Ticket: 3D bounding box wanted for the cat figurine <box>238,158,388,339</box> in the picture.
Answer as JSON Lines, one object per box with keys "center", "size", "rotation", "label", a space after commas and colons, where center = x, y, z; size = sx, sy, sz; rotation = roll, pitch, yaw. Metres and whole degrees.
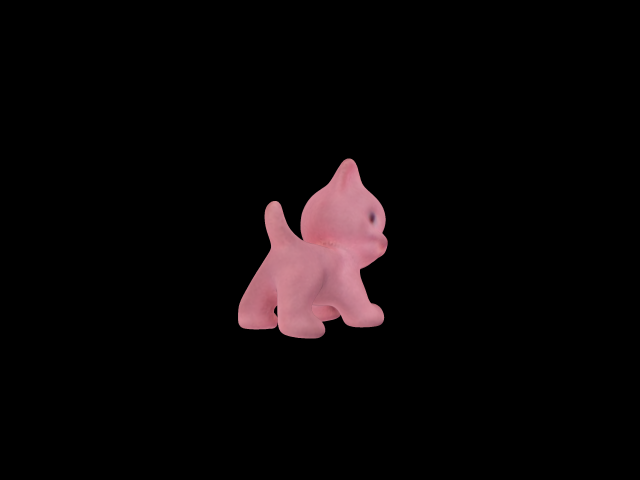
{"center": [0.004, 0.001, 0.400], "size": [0.067, 0.118, 0.128], "rotation": [0, 0, 38], "label": "cat figurine"}
